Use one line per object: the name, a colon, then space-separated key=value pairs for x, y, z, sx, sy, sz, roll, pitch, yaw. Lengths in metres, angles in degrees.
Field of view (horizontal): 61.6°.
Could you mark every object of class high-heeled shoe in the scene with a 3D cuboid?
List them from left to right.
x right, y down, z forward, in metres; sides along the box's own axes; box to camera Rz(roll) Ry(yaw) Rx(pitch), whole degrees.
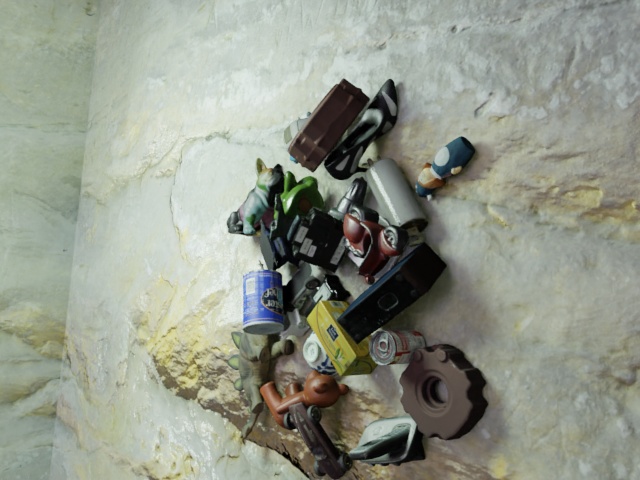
high-heeled shoe: x=0.088 y=-0.253 z=1.211 sx=0.086 sy=0.145 sz=0.248 roll=23 pitch=103 yaw=46

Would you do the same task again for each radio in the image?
radio: x=0.141 y=0.111 z=1.093 sx=0.073 sy=0.131 sz=0.229 roll=46 pitch=124 yaw=4

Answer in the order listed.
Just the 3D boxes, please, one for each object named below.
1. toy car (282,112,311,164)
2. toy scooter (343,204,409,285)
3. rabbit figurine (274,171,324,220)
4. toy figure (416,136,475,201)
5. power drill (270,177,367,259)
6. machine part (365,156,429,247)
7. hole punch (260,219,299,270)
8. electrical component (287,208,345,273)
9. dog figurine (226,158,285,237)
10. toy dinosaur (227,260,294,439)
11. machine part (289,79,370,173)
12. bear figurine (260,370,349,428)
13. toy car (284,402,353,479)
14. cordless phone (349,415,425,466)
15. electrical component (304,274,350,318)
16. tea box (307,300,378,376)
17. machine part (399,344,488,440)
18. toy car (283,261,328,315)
toy car: x=-0.044 y=-0.267 z=1.393 sx=0.162 sy=0.103 sz=0.109 roll=-24 pitch=66 yaw=42
toy scooter: x=0.101 y=0.012 z=1.114 sx=0.184 sy=0.075 sz=0.135 roll=39 pitch=114 yaw=51
rabbit figurine: x=-0.072 y=-0.097 z=1.392 sx=0.170 sy=0.121 sz=0.159 roll=1 pitch=81 yaw=63
toy figure: x=0.244 y=-0.144 z=1.090 sx=0.154 sy=0.058 sz=0.064 roll=-46 pitch=15 yaw=35
power drill: x=-0.010 y=-0.054 z=1.262 sx=0.086 sy=0.207 sz=0.231 roll=-118 pitch=39 yaw=-68
machine part: x=0.163 y=-0.090 z=1.154 sx=0.079 sy=0.079 sz=0.243 roll=-46 pitch=53 yaw=34
hole punch: x=-0.101 y=0.019 z=1.393 sx=0.115 sy=0.092 sz=0.142 roll=97 pitch=156 yaw=-57
electrical component: x=-0.002 y=-0.004 z=1.209 sx=0.114 sy=0.134 sz=0.058 roll=-63 pitch=15 yaw=14
dog figurine: x=-0.173 y=-0.116 z=1.514 sx=0.192 sy=0.108 sz=0.219 roll=4 pitch=83 yaw=51
toy dinosaur: x=-0.170 y=0.292 z=1.446 sx=0.199 sy=0.105 sz=0.471 roll=7 pitch=85 yaw=52
machine part: x=0.015 y=-0.260 z=1.238 sx=0.201 sy=0.087 sz=0.201 roll=-51 pitch=5 yaw=-3
bear figurine: x=-0.036 y=0.359 z=1.274 sx=0.195 sy=0.120 sz=0.132 roll=-50 pitch=47 yaw=28
toy car: x=-0.008 y=0.454 z=1.208 sx=0.089 sy=0.053 sz=0.202 roll=-24 pitch=103 yaw=32
cordless phone: x=0.106 y=0.409 z=1.059 sx=0.147 sy=0.184 sz=0.088 roll=-25 pitch=71 yaw=43
electrical component: x=0.013 y=0.149 z=1.303 sx=0.075 sy=0.047 sz=0.119 roll=51 pitch=121 yaw=40
tea box: x=0.055 y=0.218 z=1.210 sx=0.068 sy=0.098 sz=0.170 roll=-56 pitch=46 yaw=26
machine part: x=0.232 y=0.292 z=1.034 sx=0.179 sy=0.056 sz=0.179 roll=-7 pitch=80 yaw=47
toy car: x=-0.051 y=0.120 z=1.372 sx=0.201 sy=0.056 sz=0.074 roll=-51 pitch=44 yaw=34
